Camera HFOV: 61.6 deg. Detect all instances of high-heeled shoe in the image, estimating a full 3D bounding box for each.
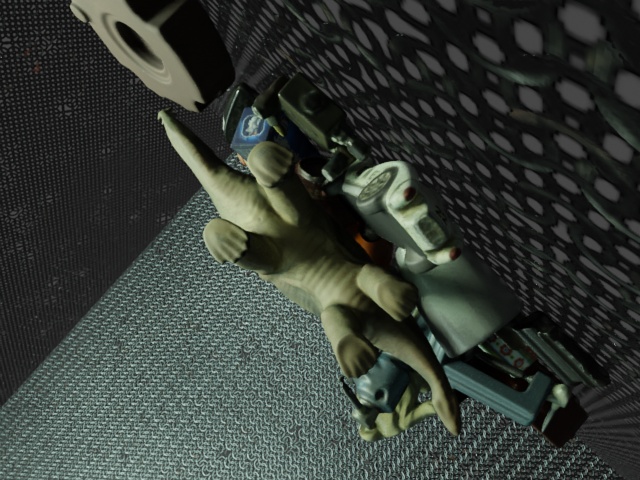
[{"bbox_3d":[-0.104,-0.196,0.809,0.248,0.086,0.145,97,164,-67],"label":"high-heeled shoe"}]

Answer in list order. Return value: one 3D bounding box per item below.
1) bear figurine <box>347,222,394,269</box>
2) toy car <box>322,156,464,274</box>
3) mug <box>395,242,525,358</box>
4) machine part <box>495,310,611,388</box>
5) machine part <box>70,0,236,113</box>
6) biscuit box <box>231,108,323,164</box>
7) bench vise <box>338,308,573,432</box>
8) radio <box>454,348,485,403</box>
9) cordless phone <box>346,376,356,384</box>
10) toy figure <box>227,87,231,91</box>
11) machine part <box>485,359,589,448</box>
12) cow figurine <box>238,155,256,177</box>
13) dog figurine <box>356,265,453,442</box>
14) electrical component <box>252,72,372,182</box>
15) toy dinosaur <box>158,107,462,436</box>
[{"bbox_3d":[0.002,-0.001,0.709,0.196,0.120,0.131,7,161,48],"label":"bear figurine"},{"bbox_3d":[0.055,-0.029,0.441,0.073,0.056,0.202,49,178,-17],"label":"toy car"},{"bbox_3d":[0.120,0.040,0.494,0.107,0.081,0.109,55,-174,9],"label":"mug"},{"bbox_3d":[0.203,0.093,0.493,0.084,0.039,0.139,37,180,-4],"label":"machine part"},{"bbox_3d":[-0.169,-0.207,0.544,0.179,0.056,0.179,35,166,10],"label":"machine part"},{"bbox_3d":[-0.039,-0.105,0.750,0.063,0.059,0.202,7,162,30],"label":"biscuit box"},{"bbox_3d":[0.146,0.136,0.597,0.241,0.223,0.128,25,145,26],"label":"bench vise"},{"bbox_3d":[0.187,0.147,0.830,0.131,0.073,0.229,44,157,40],"label":"radio"},{"bbox_3d":[0.038,0.102,0.783,0.184,0.089,0.146,-88,-7,-54],"label":"cordless phone"},{"bbox_3d":[-0.165,-0.237,0.697,0.058,0.064,0.154,-2,169,12],"label":"toy figure"},{"bbox_3d":[0.347,0.245,0.935,0.201,0.087,0.201,44,180,-33],"label":"machine part"},{"bbox_3d":[-0.054,-0.114,1.030,0.194,0.127,0.086,57,175,-23],"label":"cow figurine"},{"bbox_3d":[0.080,0.143,0.712,0.172,0.121,0.190,-29,-96,-43],"label":"dog figurine"},{"bbox_3d":[-0.007,-0.091,0.437,0.102,0.045,0.078,42,-178,-1],"label":"electrical component"},{"bbox_3d":[-0.034,-0.003,0.522,0.471,0.105,0.198,47,178,14],"label":"toy dinosaur"}]
